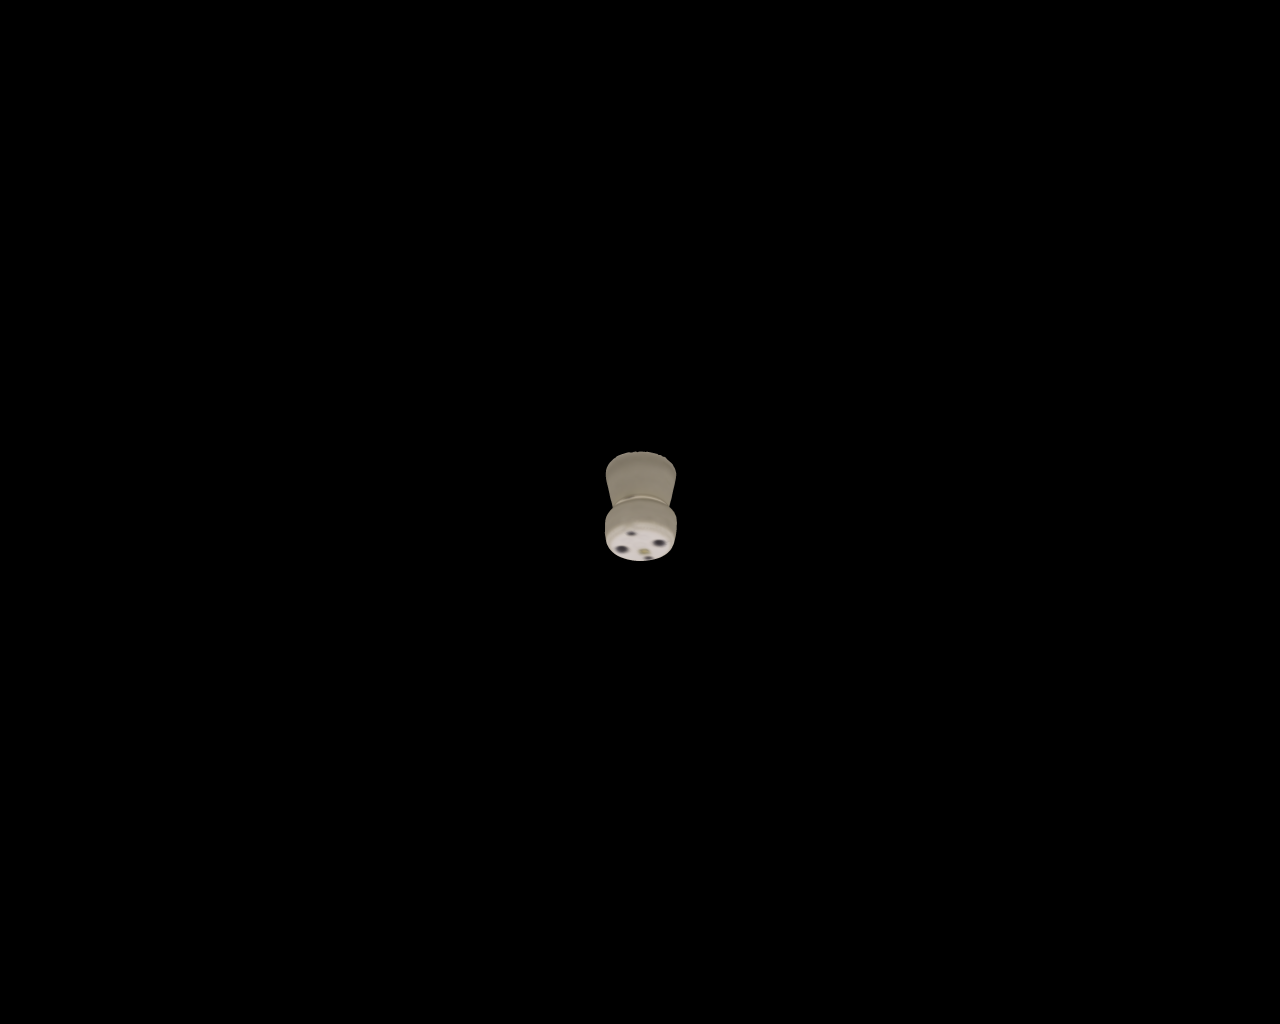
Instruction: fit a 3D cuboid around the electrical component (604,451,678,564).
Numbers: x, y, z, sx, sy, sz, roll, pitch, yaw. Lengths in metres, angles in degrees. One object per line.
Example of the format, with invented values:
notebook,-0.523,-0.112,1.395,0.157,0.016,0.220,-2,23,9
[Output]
electrical component,0.001,-0.003,0.650,0.045,0.055,0.044,0,-34,0
